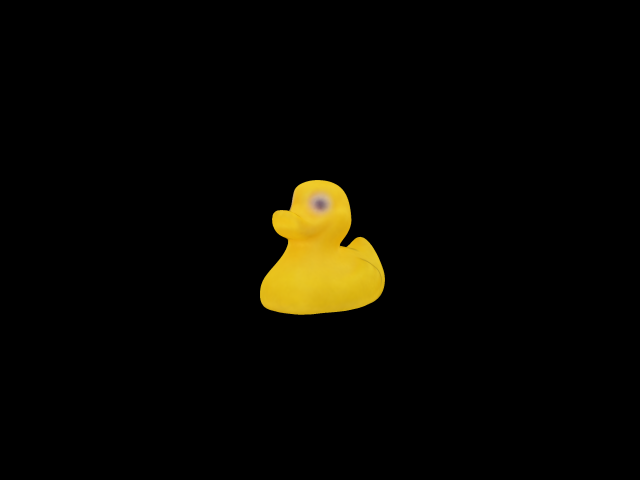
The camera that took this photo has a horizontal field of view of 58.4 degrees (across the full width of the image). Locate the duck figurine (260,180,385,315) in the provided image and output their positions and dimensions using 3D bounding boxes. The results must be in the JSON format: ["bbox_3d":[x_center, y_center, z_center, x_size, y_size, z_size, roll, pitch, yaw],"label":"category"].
[{"bbox_3d":[0.004,0.001,0.400,0.077,0.086,0.105,4,6,40],"label":"duck figurine"}]
